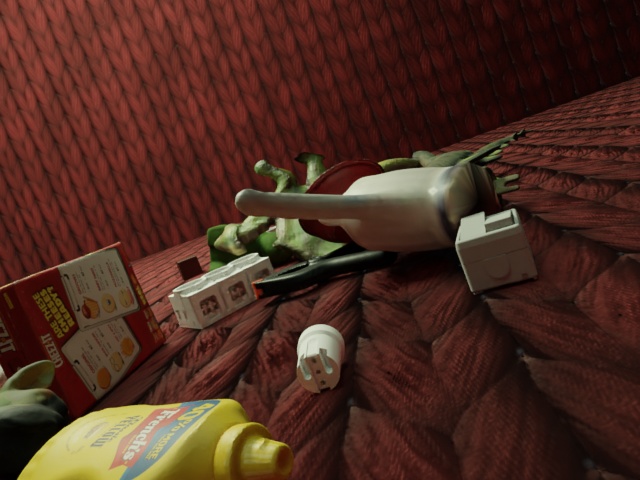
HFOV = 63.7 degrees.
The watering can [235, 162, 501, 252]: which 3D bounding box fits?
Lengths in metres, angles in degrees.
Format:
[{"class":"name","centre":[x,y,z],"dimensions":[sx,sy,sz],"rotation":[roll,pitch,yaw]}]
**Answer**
[{"class":"watering can","centre":[0.084,-0.037,0.627],"dimensions":[0.223,0.104,0.348],"rotation":[-4,-3,36]}]

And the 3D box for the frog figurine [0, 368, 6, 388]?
[{"class":"frog figurine","centre":[-0.525,0.227,0.750],"dimensions":[0.158,0.125,0.136],"rotation":[19,-30,-37]}]

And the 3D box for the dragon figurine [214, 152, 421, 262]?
[{"class":"dragon figurine","centre":[0.003,-0.048,0.951],"dimensions":[0.410,0.119,0.249],"rotation":[-9,51,3]}]
